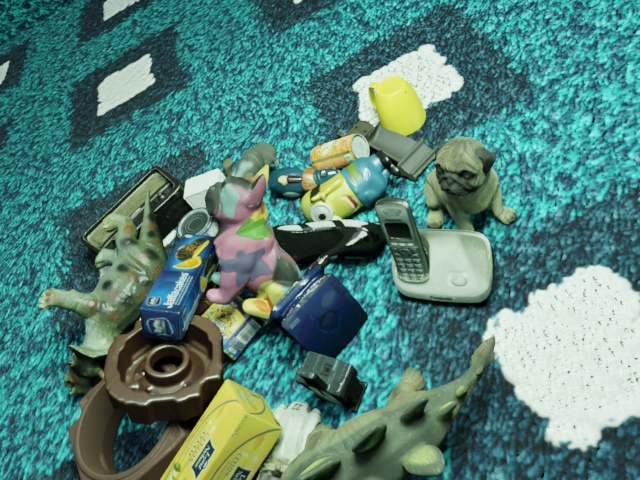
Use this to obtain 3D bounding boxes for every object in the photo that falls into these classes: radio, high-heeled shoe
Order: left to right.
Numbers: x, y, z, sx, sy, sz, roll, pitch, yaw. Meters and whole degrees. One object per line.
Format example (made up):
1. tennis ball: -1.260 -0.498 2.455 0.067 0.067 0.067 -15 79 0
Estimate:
1. radio: -0.384 -0.042 1.146 0.131 0.073 0.229 29 72 40
2. high-heeled shoe: -0.002 -0.003 0.926 0.145 0.086 0.249 -25 20 -35

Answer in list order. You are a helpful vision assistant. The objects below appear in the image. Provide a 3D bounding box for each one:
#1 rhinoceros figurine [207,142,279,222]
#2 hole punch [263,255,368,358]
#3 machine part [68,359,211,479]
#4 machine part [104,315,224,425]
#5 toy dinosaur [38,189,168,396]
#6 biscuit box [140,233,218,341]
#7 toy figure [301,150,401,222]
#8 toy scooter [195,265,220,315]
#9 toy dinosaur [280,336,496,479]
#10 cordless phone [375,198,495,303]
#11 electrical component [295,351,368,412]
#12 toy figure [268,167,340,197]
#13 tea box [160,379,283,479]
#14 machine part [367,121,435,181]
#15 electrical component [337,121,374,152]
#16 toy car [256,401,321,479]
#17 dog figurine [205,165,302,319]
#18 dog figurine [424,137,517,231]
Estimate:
1. rhinoceros figurine: -0.145 -0.108 1.053 0.073 0.112 0.190 23 80 22
2. hole punch: -0.001 0.111 0.797 0.142 0.115 0.092 -45 55 -10
3. machine part: -0.273 0.282 0.823 0.201 0.087 0.201 -42 47 -5
4. machine part: -0.221 0.184 0.778 0.179 0.056 0.179 2 36 -2
5. toy dinosaur: -0.350 0.081 0.976 0.192 0.131 0.405 26 63 2
6. biscuit box: -0.215 0.068 0.841 0.063 0.059 0.203 7 34 3
7. toy figure: 0.051 -0.086 0.942 0.180 0.082 0.089 -38 16 7
8. toy scooter: -0.204 0.051 0.978 0.135 0.075 0.184 -28 42 6
9. toy dinosaur: 0.022 0.258 0.592 0.471 0.198 0.105 -38 77 -6
10. cordless phone: 0.159 0.003 0.743 0.147 0.184 0.089 2 52 30
11. electrical component: 0.009 0.184 0.725 0.075 0.119 0.048 7 59 35
12. toy figure: -0.027 -0.111 1.019 0.155 0.057 0.064 4 33 34
13. tea box: -0.134 0.286 0.713 0.169 0.068 0.098 -56 26 -4
14. machine part: 0.142 -0.163 0.978 0.139 0.039 0.084 39 83 31
15. electrical component: 0.079 -0.207 1.061 0.094 0.021 0.063 32 73 37
16. toy car: -0.050 0.309 0.701 0.074 0.056 0.202 -2 55 27
17. dog figurine: -0.092 0.000 0.825 0.192 0.219 0.108 17 19 -5
18. dog figurine: 0.199 -0.101 0.799 0.121 0.190 0.173 -42 45 -7
